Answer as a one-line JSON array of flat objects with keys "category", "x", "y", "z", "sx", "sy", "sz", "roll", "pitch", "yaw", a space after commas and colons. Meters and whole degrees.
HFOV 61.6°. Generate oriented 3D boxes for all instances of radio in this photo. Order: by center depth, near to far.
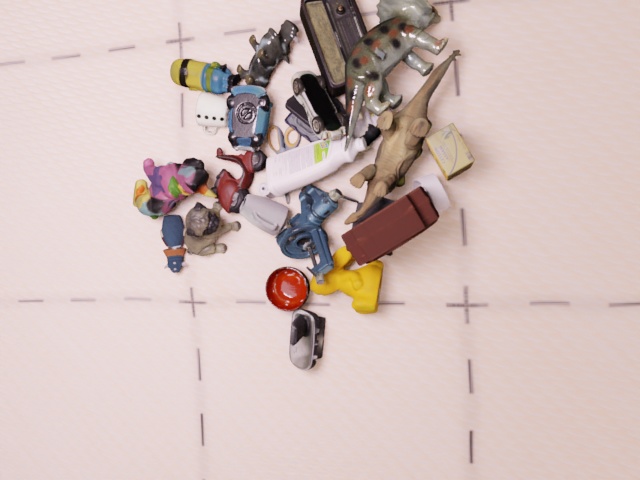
[{"category": "radio", "x": 0.047, "y": -0.469, "z": 1.276, "sx": 0.131, "sy": 0.073, "sz": 0.229, "roll": -20, "pitch": 88, "yaw": -6}]

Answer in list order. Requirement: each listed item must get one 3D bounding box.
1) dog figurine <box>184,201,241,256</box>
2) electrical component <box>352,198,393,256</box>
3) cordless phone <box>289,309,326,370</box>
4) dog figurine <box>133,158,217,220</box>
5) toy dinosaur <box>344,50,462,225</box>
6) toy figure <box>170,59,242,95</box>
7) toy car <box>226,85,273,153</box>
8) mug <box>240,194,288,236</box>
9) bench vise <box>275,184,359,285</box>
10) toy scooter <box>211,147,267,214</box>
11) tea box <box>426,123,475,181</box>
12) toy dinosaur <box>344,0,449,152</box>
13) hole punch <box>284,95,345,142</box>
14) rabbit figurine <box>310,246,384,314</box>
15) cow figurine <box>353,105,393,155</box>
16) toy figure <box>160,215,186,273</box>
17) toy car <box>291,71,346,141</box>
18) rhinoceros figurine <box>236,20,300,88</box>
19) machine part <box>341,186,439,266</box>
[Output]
[{"category": "dog figurine", "x": -0.307, "y": -0.018, "z": 1.342, "sx": 0.121, "sy": 0.190, "sz": 0.172, "roll": 35, "pitch": 102, "yaw": 10}, {"category": "electrical component", "x": 0.137, "y": -0.038, "z": 1.300, "sx": 0.115, "sy": 0.058, "sz": 0.134, "roll": 14, "pitch": 96, "yaw": 11}, {"category": "cordless phone", "x": -0.046, "y": 0.250, "z": 1.294, "sx": 0.089, "sy": 0.184, "sz": 0.146, "roll": 6, "pitch": 94, "yaw": 9}, {"category": "dog figurine", "x": -0.362, "y": -0.123, "z": 1.353, "sx": 0.219, "sy": 0.108, "sz": 0.191, "roll": 24, "pitch": 97, "yaw": 37}, {"category": "toy dinosaur", "x": 0.187, "y": -0.230, "z": 1.205, "sx": 0.105, "sy": 0.198, "sz": 0.471, "roll": 34, "pitch": 100, "yaw": 11}, {"category": "toy figure", "x": -0.295, "y": -0.418, "z": 1.372, "sx": 0.180, "sy": 0.089, "sz": 0.082, "roll": 18, "pitch": 92, "yaw": 15}, {"category": "toy car", "x": -0.168, "y": -0.298, "z": 1.339, "sx": 0.109, "sy": 0.103, "sz": 0.161, "roll": 4, "pitch": 97, "yaw": 15}, {"category": "mug", "x": -0.144, "y": -0.061, "z": 1.324, "sx": 0.107, "sy": 0.110, "sz": 0.080, "roll": 26, "pitch": 117, "yaw": -15}, {"category": "bench vise", "x": -0.009, "y": -0.008, "z": 1.282, "sx": 0.224, "sy": 0.128, "sz": 0.241, "roll": -33, "pitch": 50, "yaw": 20}, {"category": "toy scooter", "x": -0.225, "y": -0.165, "z": 1.374, "sx": 0.135, "sy": 0.075, "sz": 0.183, "roll": 27, "pitch": 97, "yaw": 11}, {"category": "tea box", "x": 0.289, "y": -0.192, "z": 1.196, "sx": 0.068, "sy": 0.169, "sz": 0.098, "roll": -30, "pitch": 84, "yaw": 13}, {"category": "toy dinosaur", "x": 0.136, "y": -0.401, "z": 1.190, "sx": 0.192, "sy": 0.131, "sz": 0.405, "roll": 44, "pitch": 86, "yaw": 9}, {"category": "hole punch", "x": -0.018, "y": -0.310, "z": 1.319, "sx": 0.142, "sy": 0.092, "sz": 0.116, "roll": 39, "pitch": 68, "yaw": 12}, {"category": "rabbit figurine", "x": 0.062, "y": 0.095, "z": 1.293, "sx": 0.173, "sy": 0.122, "sz": 0.162, "roll": 4, "pitch": 89, "yaw": 15}, {"category": "cow figurine", "x": 0.120, "y": -0.274, "z": 1.286, "sx": 0.167, "sy": 0.068, "sz": 0.098, "roll": -29, "pitch": 91, "yaw": 18}, {"category": "toy figure", "x": -0.387, "y": 0.010, "z": 1.433, "sx": 0.064, "sy": 0.058, "sz": 0.154, "roll": 1, "pitch": 98, "yaw": 20}, {"category": "toy car", "x": -0.004, "y": -0.310, "z": 1.243, "sx": 0.073, "sy": 0.056, "sz": 0.202, "roll": -17, "pitch": 69, "yaw": -24}, {"category": "rhinoceros figurine", "x": -0.122, "y": -0.450, "z": 1.320, "sx": 0.190, "sy": 0.112, "sz": 0.073, "roll": -53, "pitch": 52, "yaw": 23}, {"category": "machine part", "x": 0.155, "y": -0.030, "z": 1.162, "sx": 0.201, "sy": 0.201, "sz": 0.087, "roll": -32, "pitch": 88, "yaw": 13}]
